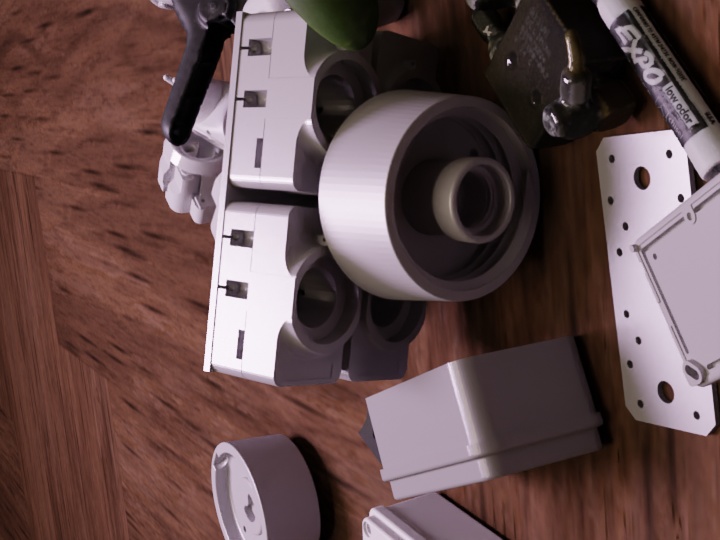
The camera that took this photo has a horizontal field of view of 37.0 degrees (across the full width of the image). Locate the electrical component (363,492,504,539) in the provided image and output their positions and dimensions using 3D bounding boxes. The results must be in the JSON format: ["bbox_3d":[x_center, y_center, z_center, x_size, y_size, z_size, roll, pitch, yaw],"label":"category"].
[{"bbox_3d":[0.052,0.205,0.642,0.109,0.056,0.108,24,120,57],"label":"electrical component"}]

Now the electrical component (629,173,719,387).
[{"bbox_3d":[0.149,-0.001,0.390,0.096,0.061,0.061,125,128,-64],"label":"electrical component"}]

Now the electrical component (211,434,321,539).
[{"bbox_3d":[-0.070,0.183,0.856,0.108,0.060,0.108,31,126,55],"label":"electrical component"}]

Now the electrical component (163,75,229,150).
[{"bbox_3d":[-0.113,-0.124,0.811,0.044,0.079,0.077,-60,34,-2],"label":"electrical component"}]

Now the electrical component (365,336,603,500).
[{"bbox_3d":[0.062,0.079,0.557,0.113,0.078,0.057,-34,68,60],"label":"electrical component"}]

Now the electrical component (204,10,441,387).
[{"bbox_3d":[-0.015,-0.035,0.575,0.060,0.105,0.186,7,93,41],"label":"electrical component"}]

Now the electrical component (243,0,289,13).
[{"bbox_3d":[-0.037,-0.135,0.681,0.054,0.059,0.095,-31,73,61],"label":"electrical component"}]

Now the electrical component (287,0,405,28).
[{"bbox_3d":[-0.010,-0.152,0.612,0.040,0.078,0.040,31,135,37],"label":"electrical component"}]

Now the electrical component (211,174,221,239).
[{"bbox_3d":[-0.072,-0.043,0.785,0.059,0.054,0.095,64,149,26],"label":"electrical component"}]

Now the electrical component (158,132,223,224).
[{"bbox_3d":[-0.133,-0.086,0.879,0.078,0.058,0.057,61,150,32],"label":"electrical component"}]

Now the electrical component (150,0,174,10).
[{"bbox_3d":[-0.142,-0.234,0.859,0.062,0.048,0.048,12,110,53],"label":"electrical component"}]

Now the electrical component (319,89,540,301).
[{"bbox_3d":[0.041,-0.035,0.528,0.060,0.108,0.108,9,108,54],"label":"electrical component"}]
